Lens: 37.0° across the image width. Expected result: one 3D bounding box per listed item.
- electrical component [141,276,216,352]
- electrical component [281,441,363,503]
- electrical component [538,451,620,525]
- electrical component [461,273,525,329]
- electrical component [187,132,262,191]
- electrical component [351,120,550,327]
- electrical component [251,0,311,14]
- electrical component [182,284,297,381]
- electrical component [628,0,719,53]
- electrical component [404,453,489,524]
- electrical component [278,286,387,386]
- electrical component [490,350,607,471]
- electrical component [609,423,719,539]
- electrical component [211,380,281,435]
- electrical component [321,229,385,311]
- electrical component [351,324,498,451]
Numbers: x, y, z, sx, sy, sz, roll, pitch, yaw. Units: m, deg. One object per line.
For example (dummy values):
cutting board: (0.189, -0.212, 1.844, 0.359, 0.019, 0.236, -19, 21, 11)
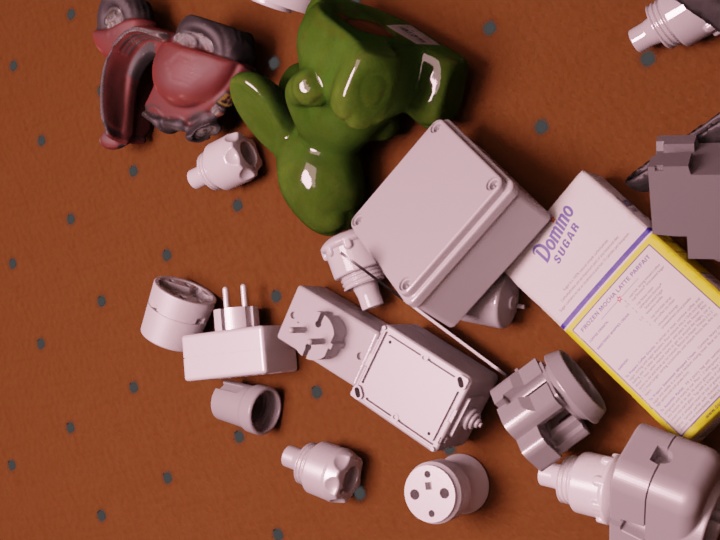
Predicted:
electrical component: (-0.157, 0.038, 0.919, 0.055, 0.055, 0.047, 30, 106, 28)
electrical component: (-0.033, 0.155, 0.847, 0.062, 0.043, 0.043, 14, 95, 31)
electrical component: (0.153, 0.146, 0.739, 0.062, 0.048, 0.048, 7, 91, 37)
electrical component: (0.080, 0.018, 0.788, 0.078, 0.040, 0.040, 10, 93, 30)
electrical component: (-0.118, -0.087, 0.907, 0.062, 0.043, 0.043, -21, 77, 29)
electrical component: (0.061, -0.035, 0.764, 0.108, 0.056, 0.108, -49, 38, 12)
electrical component: (-0.061, -0.240, 0.852, 0.099, 0.099, 0.064, 30, 109, 28)
electrical component: (-0.101, 0.050, 0.890, 0.083, 0.047, 0.075, -9, 83, 30)
electrical component: (0.211, -0.168, 0.718, 0.062, 0.048, 0.048, -28, 74, 33)
electrical component: (0.063, 0.159, 0.784, 0.045, 0.055, 0.045, -1, 87, 30)
electrical component: (-0.026, 0.050, 0.829, 0.083, 0.076, 0.047, 30, 103, 28)
electrical component: (0.131, 0.092, 0.741, 0.057, 0.058, 0.078, -39, 29, 14)
electrical component: (0.197, 0.151, 0.684, 0.059, 0.053, 0.095, 18, 138, 30)
electrical component: (-0.095, 0.112, 0.888, 0.046, 0.040, 0.040, 9, 93, 36)
electrical component: (0.000, 0.000, 0.835, 0.048, 0.048, 0.062, -23, 83, 28)
electrical component: (0.054, 0.088, 0.788, 0.096, 0.061, 0.061, 32, 104, 28)
